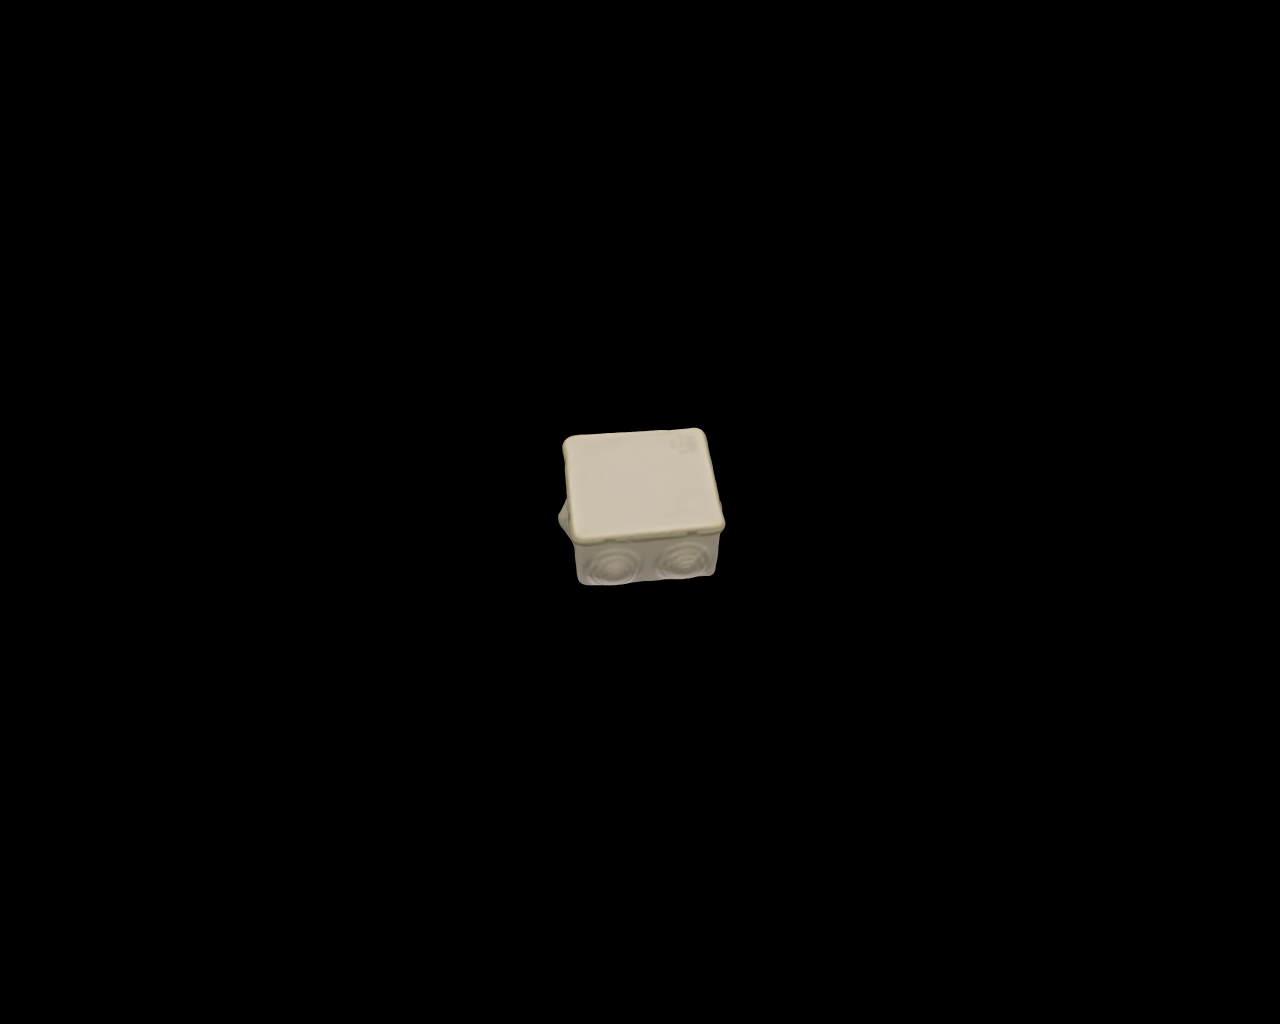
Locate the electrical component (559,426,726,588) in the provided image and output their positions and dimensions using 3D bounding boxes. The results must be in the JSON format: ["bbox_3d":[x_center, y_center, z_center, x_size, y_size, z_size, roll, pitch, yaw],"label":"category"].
[{"bbox_3d":[0.001,-0.003,0.650,0.100,0.100,0.048,-4,-43,-4],"label":"electrical component"}]
